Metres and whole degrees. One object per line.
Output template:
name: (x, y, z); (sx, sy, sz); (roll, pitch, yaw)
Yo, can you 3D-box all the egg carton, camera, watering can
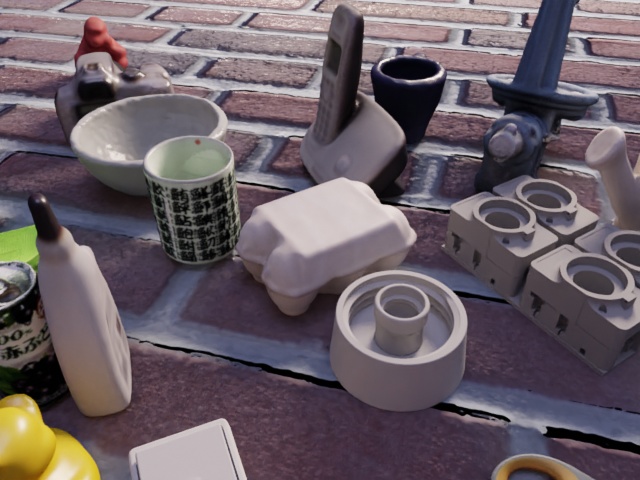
egg carton: (0.005, 0.002, 0.519); (0.151, 0.069, 0.107); (-23, 44, -25)
camera: (-0.266, -0.198, 0.748); (0.143, 0.101, 0.136); (-11, 40, -13)
watering can: (0.325, -0.064, 0.498); (0.173, 0.194, 0.100); (-12, 40, -14)

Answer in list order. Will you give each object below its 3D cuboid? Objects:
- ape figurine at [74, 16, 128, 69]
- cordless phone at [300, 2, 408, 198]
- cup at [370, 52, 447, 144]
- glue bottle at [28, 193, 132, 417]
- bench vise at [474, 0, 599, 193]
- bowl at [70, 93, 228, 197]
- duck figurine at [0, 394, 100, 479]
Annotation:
ape figurine: (-0.337, -0.291, 0.872); (0.078, 0.092, 0.076); (-11, 40, -12)
cordless phone: (0.035, -0.140, 0.604); (0.094, 0.185, 0.147); (-17, 41, -19)
cup: (0.111, -0.178, 0.722); (0.091, 0.095, 0.118); (12, 40, 15)
glue bottle: (-0.165, 0.041, 0.390); (0.037, 0.173, 0.078); (-10, 40, -11)
bench vise: (0.237, -0.160, 0.598); (0.121, 0.220, 0.207); (8, 39, 11)
bowl: (-0.183, -0.097, 0.641); (0.167, 0.075, 0.167); (0, 39, 0)
duck figurine: (-0.176, 0.140, 0.336); (0.077, 0.086, 0.104); (-12, 40, -14)
